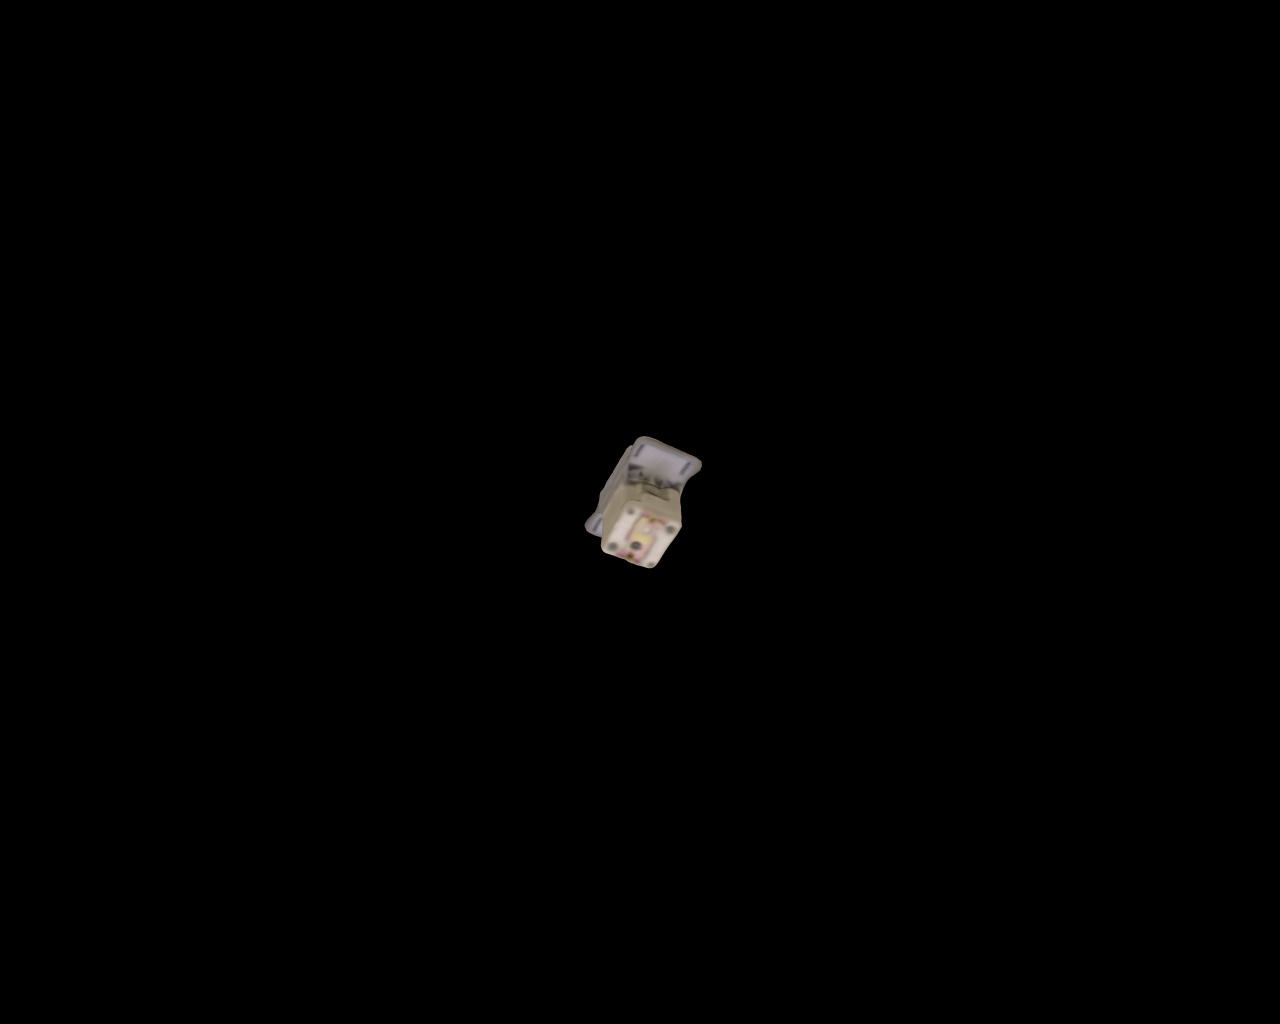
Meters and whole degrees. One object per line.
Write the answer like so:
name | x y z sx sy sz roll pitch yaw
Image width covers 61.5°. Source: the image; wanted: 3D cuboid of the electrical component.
electrical component | 0.001 -0.003 0.650 0.042 0.080 0.064 21 36 -16
